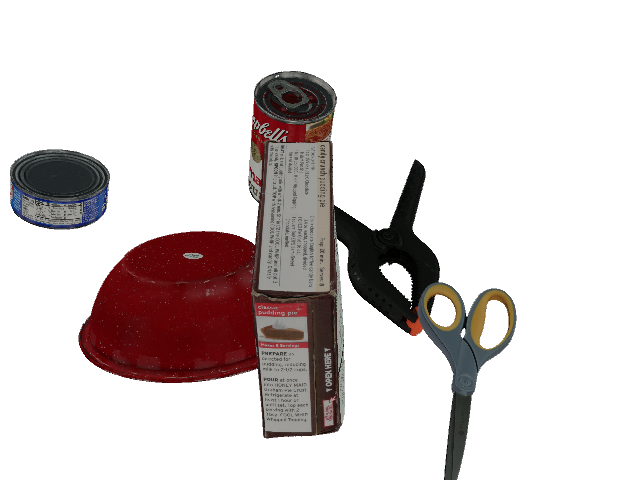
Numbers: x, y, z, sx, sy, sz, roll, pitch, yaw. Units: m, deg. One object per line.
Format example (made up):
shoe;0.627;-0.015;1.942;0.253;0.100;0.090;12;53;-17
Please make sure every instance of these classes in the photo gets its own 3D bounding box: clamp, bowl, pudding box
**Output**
clamp;0.053;0.003;1.085;0.164;0.210;0.036;-4;-36;-15
bowl;-0.087;0.035;0.732;0.162;0.055;0.162;-2;22;1
pudding box;-0.010;0.020;0.495;0.039;0.090;0.113;-3;39;0

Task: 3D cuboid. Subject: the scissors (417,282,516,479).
scissors;0.106;0.108;0.901;0.096;0.201;0.016;26;-38;10

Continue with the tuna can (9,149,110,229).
tuna can;-0.230;-0.045;0.943;0.086;0.034;0.086;8;32;-5

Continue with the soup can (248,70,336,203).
soup can;-0.025;-0.082;0.901;0.068;0.102;0.068;4;45;-4
